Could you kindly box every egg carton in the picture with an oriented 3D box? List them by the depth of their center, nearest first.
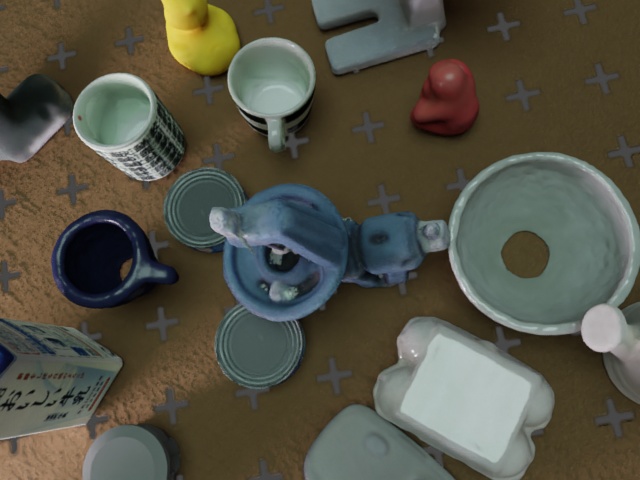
[{"bbox_3d":[0.129,0.140,0.517,0.150,0.069,0.107,26,82,11],"label":"egg carton"}]

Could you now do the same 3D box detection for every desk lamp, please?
[{"bbox_3d":[0.090,-0.269,0.535,0.203,0.213,0.118,-17,76,2],"label":"desk lamp"}]

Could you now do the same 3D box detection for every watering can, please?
[{"bbox_3d":[0.298,0.089,0.447,0.172,0.194,0.101,-10,77,4],"label":"watering can"}]

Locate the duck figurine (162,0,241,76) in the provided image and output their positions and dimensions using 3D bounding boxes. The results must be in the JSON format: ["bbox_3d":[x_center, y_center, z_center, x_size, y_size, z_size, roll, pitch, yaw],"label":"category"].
[{"bbox_3d":[-0.135,-0.234,0.615,0.077,0.086,0.104,-38,77,-3],"label":"duck figurine"}]

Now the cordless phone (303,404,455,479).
[{"bbox_3d":[0.051,0.207,0.450,0.147,0.185,0.094,36,84,12],"label":"cordless phone"}]

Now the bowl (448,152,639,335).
[{"bbox_3d":[0.199,0.008,0.535,0.167,0.075,0.167,-1,78,6],"label":"bowl"}]

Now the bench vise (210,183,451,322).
[{"bbox_3d":[0.000,-0.009,0.484,0.207,0.220,0.121,-24,76,0],"label":"bench vise"}]

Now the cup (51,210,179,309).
[{"bbox_3d":[-0.183,0.028,0.559,0.117,0.095,0.092,12,79,8],"label":"cup"}]

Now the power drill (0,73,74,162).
[{"bbox_3d":[-0.339,-0.165,0.558,0.075,0.208,0.230,40,84,13],"label":"power drill"}]

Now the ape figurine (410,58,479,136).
[{"bbox_3d":[0.124,-0.147,0.567,0.078,0.092,0.076,-36,77,-2],"label":"ape figurine"}]
